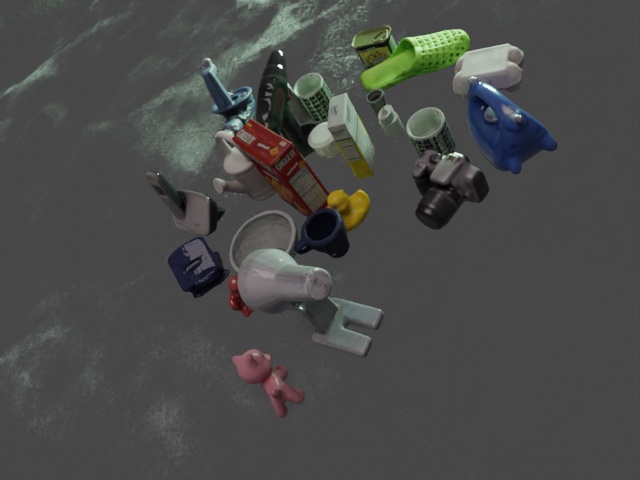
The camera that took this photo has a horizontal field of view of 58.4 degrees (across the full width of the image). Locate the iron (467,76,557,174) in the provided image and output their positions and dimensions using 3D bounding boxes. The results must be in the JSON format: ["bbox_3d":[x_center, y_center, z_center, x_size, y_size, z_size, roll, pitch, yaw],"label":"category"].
[{"bbox_3d":[0.343,-0.251,1.124,0.118,0.142,0.257,-34,47,6],"label":"iron"}]

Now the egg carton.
[{"bbox_3d":[0.363,-0.362,1.239,0.149,0.070,0.107,-3,57,29],"label":"egg carton"}]

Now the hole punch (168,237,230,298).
[{"bbox_3d":[-0.279,0.062,1.310,0.108,0.091,0.101,-35,47,5],"label":"hole punch"}]

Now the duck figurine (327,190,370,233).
[{"bbox_3d":[0.052,-0.074,1.211,0.104,0.086,0.077,-43,47,-2],"label":"duck figurine"}]

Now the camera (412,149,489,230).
[{"bbox_3d":[0.230,-0.099,1.112,0.142,0.101,0.137,28,75,41],"label":"camera"}]

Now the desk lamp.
[{"bbox_3d":[-0.020,0.105,1.039,0.202,0.214,0.118,9,64,35],"label":"desk lamp"}]

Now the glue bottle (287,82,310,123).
[{"bbox_3d":[-0.086,-0.372,1.445,0.037,0.174,0.078,-41,47,0],"label":"glue bottle"}]

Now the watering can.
[{"bbox_3d":[-0.180,-0.180,1.351,0.100,0.195,0.173,-1,58,31],"label":"watering can"}]

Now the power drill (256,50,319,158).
[{"bbox_3d":[-0.082,-0.306,1.372,0.075,0.209,0.229,-6,56,27],"label":"power drill"}]

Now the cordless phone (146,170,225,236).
[{"bbox_3d":[-0.334,-0.095,1.390,0.147,0.186,0.094,10,64,36],"label":"cordless phone"}]

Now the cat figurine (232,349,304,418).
[{"bbox_3d":[-0.103,0.252,1.051,0.067,0.118,0.127,-44,47,-3],"label":"cat figurine"}]

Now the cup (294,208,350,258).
[{"bbox_3d":[0.011,0.004,1.174,0.118,0.095,0.091,-39,47,1],"label":"cup"}]

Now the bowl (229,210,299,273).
[{"bbox_3d":[-0.110,0.021,1.248,0.167,0.075,0.167,-16,52,21],"label":"bowl"}]

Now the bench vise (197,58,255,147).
[{"bbox_3d":[-0.232,-0.356,1.490,0.121,0.220,0.207,-30,48,9],"label":"bench vise"}]

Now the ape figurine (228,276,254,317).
[{"bbox_3d":[-0.163,0.108,1.207,0.077,0.092,0.076,-17,51,21],"label":"ape figurine"}]
